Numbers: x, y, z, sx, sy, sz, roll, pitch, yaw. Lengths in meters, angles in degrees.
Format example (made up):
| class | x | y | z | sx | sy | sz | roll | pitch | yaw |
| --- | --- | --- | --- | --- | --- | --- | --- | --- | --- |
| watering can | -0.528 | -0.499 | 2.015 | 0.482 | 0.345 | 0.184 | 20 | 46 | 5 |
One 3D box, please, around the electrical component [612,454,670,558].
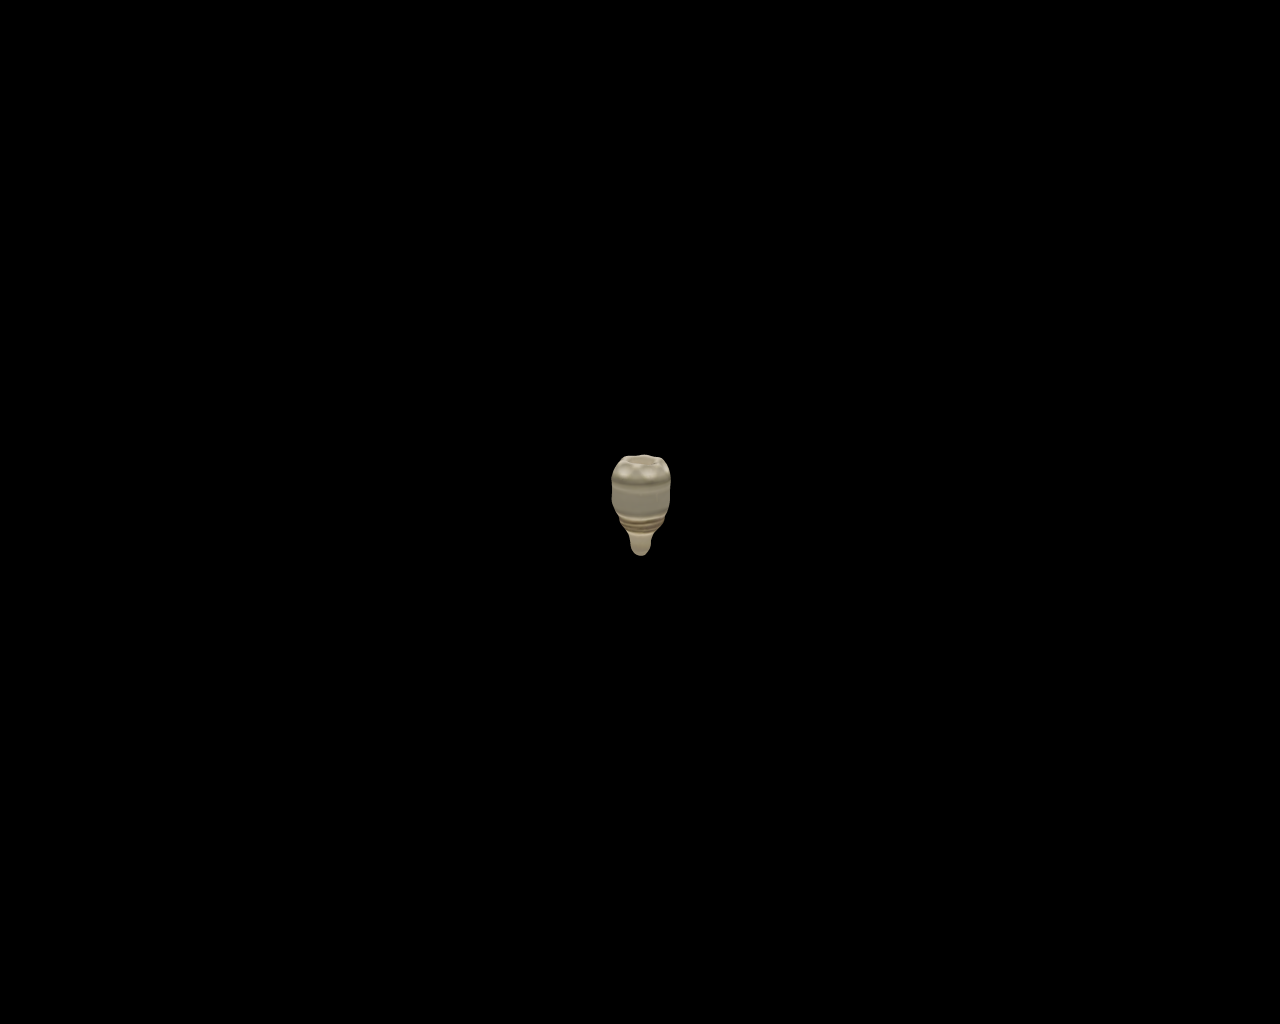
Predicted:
| class | x | y | z | sx | sy | sz | roll | pitch | yaw |
| --- | --- | --- | --- | --- | --- | --- | --- | --- | --- |
| electrical component | 0.001 | -0.003 | 0.650 | 0.035 | 0.061 | 0.035 | 0 | 16 | 0 |
